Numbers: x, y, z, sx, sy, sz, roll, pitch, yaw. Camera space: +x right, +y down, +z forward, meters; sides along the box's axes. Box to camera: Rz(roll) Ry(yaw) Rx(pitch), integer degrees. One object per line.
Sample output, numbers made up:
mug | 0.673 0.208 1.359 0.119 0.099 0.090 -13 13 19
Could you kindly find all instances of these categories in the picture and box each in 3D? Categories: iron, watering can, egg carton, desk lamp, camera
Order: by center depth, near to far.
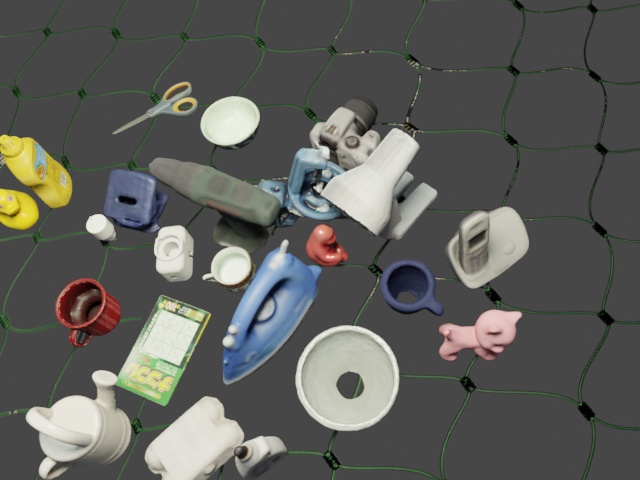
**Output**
watering can | -0.383 0.291 0.904 0.100 0.194 0.173 5 66 11
egg carton | -0.202 0.335 0.927 0.150 0.069 0.107 -42 67 -11
iron | -0.104 0.121 0.972 0.118 0.141 0.258 26 71 18
desk lamp | 0.107 -0.085 0.997 0.117 0.214 0.203 37 75 21
camera | 0.069 -0.216 1.125 0.143 0.101 0.137 29 72 19

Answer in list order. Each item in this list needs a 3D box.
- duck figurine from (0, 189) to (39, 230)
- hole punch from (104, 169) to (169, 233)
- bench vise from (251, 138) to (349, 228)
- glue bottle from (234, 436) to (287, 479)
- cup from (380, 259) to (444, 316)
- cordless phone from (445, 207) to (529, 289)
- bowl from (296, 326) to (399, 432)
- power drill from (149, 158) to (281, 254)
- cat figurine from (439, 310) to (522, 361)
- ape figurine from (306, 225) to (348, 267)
duck figurine | -0.635 -0.075 1.167 0.104 0.086 0.077 38 76 22
hole punch | -0.365 -0.076 1.127 0.108 0.091 0.101 11 68 13
bench vise | -0.035 -0.088 1.014 0.207 0.220 0.121 -16 64 1
glue bottle | -0.100 0.323 0.861 0.078 0.173 0.037 -35 65 -8
cup | 0.160 0.098 0.971 0.117 0.095 0.092 37 75 21
cordless phone | 0.283 -0.008 0.953 0.148 0.185 0.094 -35 65 -9
bowl | 0.047 0.230 0.938 0.167 0.075 0.167 -3 65 7
power drill | -0.173 -0.058 1.026 0.229 0.209 0.076 16 69 15
cat figurine | 0.257 0.150 0.921 0.127 0.118 0.067 -4 65 6
ape figurine | 0.010 0.004 1.037 0.076 0.092 0.078 -1 65 8
